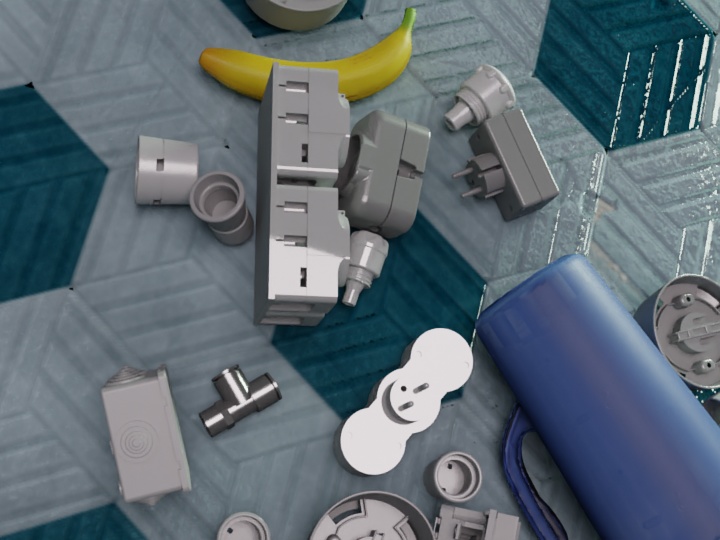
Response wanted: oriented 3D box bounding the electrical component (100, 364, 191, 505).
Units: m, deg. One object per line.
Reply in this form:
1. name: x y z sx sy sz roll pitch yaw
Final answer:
1. electrical component: -0.159 0.120 0.796 0.048 0.100 0.099 -12 91 -10

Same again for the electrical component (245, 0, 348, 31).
1. electrical component: -0.055 -0.259 0.930 0.108 0.060 0.108 3 76 -11

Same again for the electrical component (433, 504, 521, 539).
1. electrical component: 0.091 0.209 0.842 0.064 0.081 0.042 10 73 14

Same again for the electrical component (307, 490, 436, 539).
1. electrical component: 0.006 0.220 0.823 0.099 0.064 0.099 3 76 -11

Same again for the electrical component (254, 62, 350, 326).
1. electrical component: -0.047 -0.056 0.858 0.060 0.105 0.186 3 76 -11

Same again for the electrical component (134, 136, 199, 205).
1. electrical component: -0.157 -0.079 0.869 0.047 0.055 0.055 3 76 -14

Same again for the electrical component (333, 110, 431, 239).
1. electrical component: 0.015 -0.081 0.898 0.059 0.054 0.095 17 73 -21

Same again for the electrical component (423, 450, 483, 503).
1. electrical component: 0.073 0.166 0.860 0.040 0.046 0.040 3 76 -11

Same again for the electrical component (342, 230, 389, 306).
1. electrical component: 0.000 0.000 0.892 0.035 0.035 0.061 21 76 -6

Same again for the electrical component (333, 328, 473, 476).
1. electrical component: 0.038 0.103 0.853 0.052 0.073 0.138 42 72 1

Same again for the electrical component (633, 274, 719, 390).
1. electrical component: 0.283 0.055 0.920 0.099 0.064 0.099 3 76 -11

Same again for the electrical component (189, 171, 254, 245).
1. electrical component: -0.108 -0.046 0.864 0.044 0.065 0.044 -2 69 6

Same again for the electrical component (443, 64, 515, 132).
1. electrical component: 0.102 -0.146 0.944 0.062 0.048 0.048 -39 87 -11

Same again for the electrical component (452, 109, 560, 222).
1. electrical component: 0.116 -0.084 0.929 0.076 0.047 0.083 -21 82 -16

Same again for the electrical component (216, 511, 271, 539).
1. electrical component: -0.090 0.204 0.817 0.040 0.046 0.040 3 76 -11

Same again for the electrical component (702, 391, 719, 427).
1. electrical component: 0.332 0.136 0.895 0.064 0.099 0.099 -23 82 -10
